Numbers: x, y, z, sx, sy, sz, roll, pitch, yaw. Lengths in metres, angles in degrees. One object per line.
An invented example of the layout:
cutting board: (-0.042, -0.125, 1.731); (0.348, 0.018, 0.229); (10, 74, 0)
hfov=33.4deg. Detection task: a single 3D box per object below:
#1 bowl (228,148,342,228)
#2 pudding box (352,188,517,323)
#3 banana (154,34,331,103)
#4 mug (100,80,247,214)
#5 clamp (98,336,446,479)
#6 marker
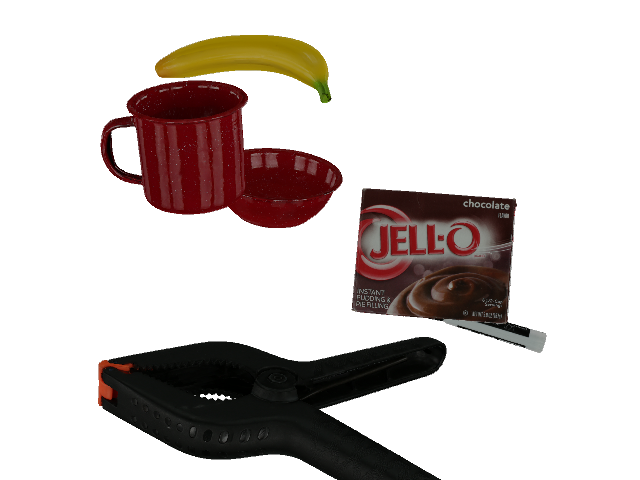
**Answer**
bowl: (-0.056, -0.058, 1.296); (0.162, 0.055, 0.162); (4, 26, -2)
pudding box: (0.082, 0.011, 0.774); (0.113, 0.090, 0.039); (4, -4, 6)
banana: (-0.072, -0.184, 1.096); (0.198, 0.037, 0.069); (10, 44, 20)
mug: (-0.113, -0.071, 0.837); (0.117, 0.081, 0.093); (-4, 27, -4)
clamp: (-0.019, 0.089, 0.610); (0.210, 0.036, 0.164); (9, 24, 7)
marker: (0.145, 0.076, 0.972); (0.121, 0.020, 0.020); (17, 1, 5)
